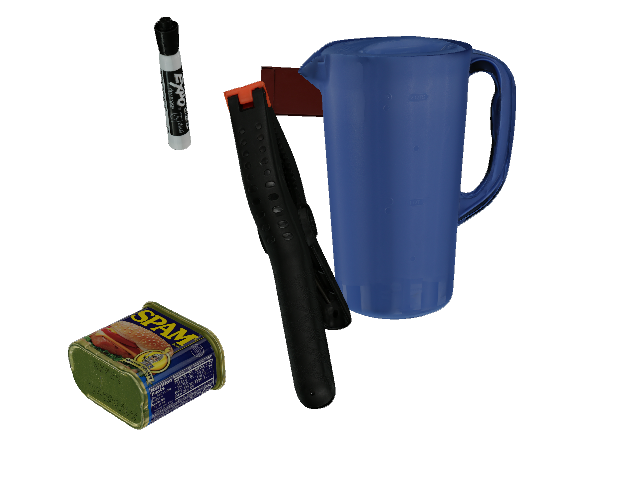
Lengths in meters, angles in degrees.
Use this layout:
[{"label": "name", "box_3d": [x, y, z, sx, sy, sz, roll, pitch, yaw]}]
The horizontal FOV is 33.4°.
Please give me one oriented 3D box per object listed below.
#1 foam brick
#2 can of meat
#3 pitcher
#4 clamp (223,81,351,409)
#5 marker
[{"label": "foam brick", "box_3d": [-0.022, -0.161, 1.161, 0.078, 0.051, 0.053, 0, 11, -18]}, {"label": "can of meat", "box_3d": [-0.143, 0.101, 0.868, 0.102, 0.057, 0.083, 22, 34, 37]}, {"label": "pitcher", "box_3d": [0.077, -0.059, 0.951, 0.149, 0.243, 0.144, 14, 24, 40]}, {"label": "clamp", "box_3d": [-0.020, -0.004, 0.734, 0.036, 0.210, 0.164, -15, 5, 8]}, {"label": "marker", "box_3d": [-0.118, -0.125, 0.857, 0.020, 0.121, 0.020, 0, 43, 0]}]
